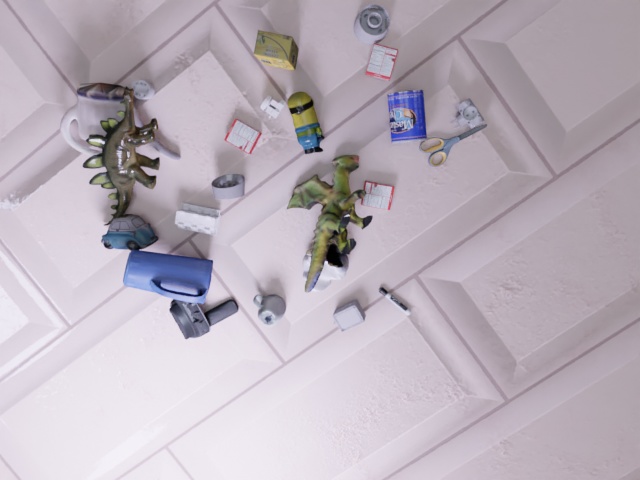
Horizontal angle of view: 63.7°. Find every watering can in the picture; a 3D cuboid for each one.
[{"bbox_3d":[-0.582,-0.342,1.509,0.347,0.106,0.220,5,115,-6],"label":"watering can"}]

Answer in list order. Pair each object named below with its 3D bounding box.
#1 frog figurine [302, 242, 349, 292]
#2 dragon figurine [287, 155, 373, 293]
[{"bbox_3d":[0.013,0.087,1.549,0.137,0.126,0.155,9,136,-1],"label":"frog figurine"},{"bbox_3d":[0.005,-0.075,1.489,0.246,0.120,0.411,34,87,36],"label":"dragon figurine"}]
